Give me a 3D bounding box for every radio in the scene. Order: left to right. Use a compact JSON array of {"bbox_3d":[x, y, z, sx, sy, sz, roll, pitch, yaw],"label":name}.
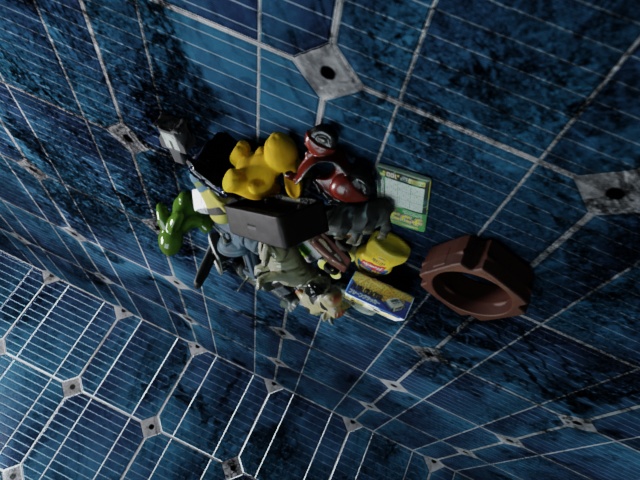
[{"bbox_3d":[-0.093,-0.049,1.150,0.230,0.131,0.073,16,121,51],"label":"radio"}]

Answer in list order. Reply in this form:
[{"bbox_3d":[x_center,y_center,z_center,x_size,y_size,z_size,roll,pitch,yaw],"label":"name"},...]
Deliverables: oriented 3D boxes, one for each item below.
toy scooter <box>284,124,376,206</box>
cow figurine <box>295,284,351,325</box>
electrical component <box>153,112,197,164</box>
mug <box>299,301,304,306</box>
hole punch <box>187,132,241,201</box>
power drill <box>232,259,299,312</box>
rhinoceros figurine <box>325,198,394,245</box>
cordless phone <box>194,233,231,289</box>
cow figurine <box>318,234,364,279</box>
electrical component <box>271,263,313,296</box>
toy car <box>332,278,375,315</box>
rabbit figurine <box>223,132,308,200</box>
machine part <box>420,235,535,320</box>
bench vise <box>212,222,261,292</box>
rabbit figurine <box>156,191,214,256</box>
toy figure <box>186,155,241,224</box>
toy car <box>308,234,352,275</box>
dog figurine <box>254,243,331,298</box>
[{"bbox_3d":[0.012,-0.128,1.045,0.135,0.075,0.183,-32,117,23],"label":"toy scooter"},{"bbox_3d":[0.009,0.165,1.451,0.127,0.085,0.195,60,158,3],"label":"cow figurine"},{"bbox_3d":[-0.327,-0.230,1.237,0.075,0.048,0.119,18,152,19],"label":"electrical component"},{"bbox_3d":[-0.003,0.176,1.632,0.107,0.081,0.109,15,146,5],"label":"mug"},{"bbox_3d":[-0.226,-0.162,1.202,0.142,0.116,0.092,40,159,-23],"label":"hole punch"},{"bbox_3d":[-0.164,0.135,1.698,0.207,0.086,0.232,45,167,-25],"label":"power drill"},{"bbox_3d":[0.064,-0.050,1.133,0.190,0.112,0.073,-1,171,42],"label":"rhinoceros figurine"},{"bbox_3d":[-0.333,0.083,1.650,0.089,0.184,0.146,20,153,4],"label":"cordless phone"},{"bbox_3d":[0.064,0.009,1.278,0.068,0.098,0.167,34,134,-1],"label":"cow figurine"},{"bbox_3d":[-0.077,0.087,1.478,0.058,0.134,0.115,36,154,-15],"label":"electrical component"},{"bbox_3d":[0.078,0.154,1.541,0.202,0.056,0.073,25,154,4],"label":"toy car"},{"bbox_3d":[-0.100,-0.149,1.109,0.162,0.122,0.173,33,137,-17],"label":"rabbit figurine"},{"bbox_3d":[0.335,0.083,1.152,0.201,0.087,0.201,37,152,-15],"label":"machine part"},{"bbox_3d":[-0.196,0.025,1.471,0.224,0.129,0.240,20,136,30],"label":"bench vise"},{"bbox_3d":[-0.387,-0.039,1.494,0.121,0.170,0.159,18,153,17],"label":"rabbit figurine"},{"bbox_3d":[-0.252,-0.123,1.279,0.089,0.082,0.180,-16,111,49],"label":"toy figure"},{"bbox_3d":[-0.003,-0.004,1.229,0.202,0.053,0.089,49,124,32],"label":"toy car"},{"bbox_3d":[-0.056,0.051,1.322,0.191,0.121,0.172,6,125,-13],"label":"dog figurine"}]
